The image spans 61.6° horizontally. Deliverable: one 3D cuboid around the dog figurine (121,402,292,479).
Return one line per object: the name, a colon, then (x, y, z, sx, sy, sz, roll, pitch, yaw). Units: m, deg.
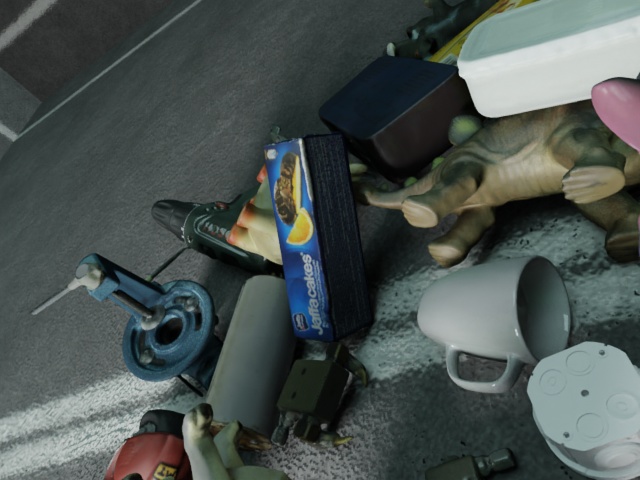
dog figurine: (-0.058, 0.239, 0.385, 0.191, 0.121, 0.172, 37, 85, 27)

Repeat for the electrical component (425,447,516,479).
electrical component: (0.102, 0.188, 0.388, 0.094, 0.021, 0.063, -30, 38, 20)

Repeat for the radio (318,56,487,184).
radio: (0.088, -0.158, 0.671, 0.131, 0.073, 0.230, -40, 26, 2)

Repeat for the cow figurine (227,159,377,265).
cow figurine: (-0.014, -0.054, 0.632, 0.085, 0.127, 0.195, -45, 18, 52)

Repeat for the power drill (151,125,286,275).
power drill: (-0.101, -0.063, 0.741, 0.232, 0.085, 0.207, 30, 65, 32)

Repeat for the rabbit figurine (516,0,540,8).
rabbit figurine: (0.259, -0.223, 0.528, 0.173, 0.162, 0.122, -20, 52, 24)

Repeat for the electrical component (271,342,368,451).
electrical component: (0.002, 0.148, 0.506, 0.078, 0.045, 0.102, -22, 38, 48)

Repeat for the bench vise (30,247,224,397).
bench vise: (-0.196, 0.077, 0.618, 0.129, 0.240, 0.224, -42, 52, -3)

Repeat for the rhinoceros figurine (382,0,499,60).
rhinoceros figurine: (0.179, -0.284, 0.748, 0.190, 0.073, 0.112, -14, 56, 32)

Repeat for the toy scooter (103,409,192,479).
toy scooter: (-0.182, 0.253, 0.533, 0.184, 0.075, 0.135, -42, 26, 43)

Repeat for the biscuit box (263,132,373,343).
biscuit box: (-0.001, -0.002, 0.537, 0.059, 0.202, 0.063, -1, 12, 45)

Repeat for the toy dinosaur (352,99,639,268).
toy dinosaur: (0.233, -0.085, 0.467, 0.472, 0.104, 0.198, -5, 46, 29)

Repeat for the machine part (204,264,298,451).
machine part: (-0.067, 0.126, 0.566, 0.079, 0.079, 0.243, -17, 44, 33)

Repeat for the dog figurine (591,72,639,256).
dog figurine: (0.225, -0.002, 0.295, 0.109, 0.219, 0.191, -9, 48, 43)

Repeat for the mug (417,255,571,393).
mug: (0.133, 0.070, 0.437, 0.107, 0.080, 0.109, -11, 52, 52)

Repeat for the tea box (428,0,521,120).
tea box: (0.229, -0.233, 0.644, 0.169, 0.068, 0.098, -36, 37, 9)
